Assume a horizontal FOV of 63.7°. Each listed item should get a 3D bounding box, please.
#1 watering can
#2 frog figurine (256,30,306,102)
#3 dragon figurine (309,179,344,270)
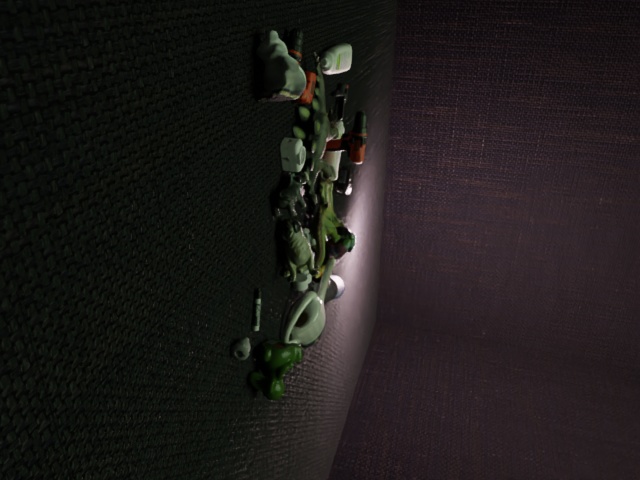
[{"bbox_3d":[-0.024,0.244,1.828,0.353,0.105,0.219,-55,155,-22],"label":"watering can"},{"bbox_3d":[-0.097,-0.423,1.257,0.137,0.123,0.159,-173,-100,-71],"label":"frog figurine"},{"bbox_3d":[0.006,-0.092,1.829,0.419,0.122,0.238,-78,161,-60],"label":"dragon figurine"}]
